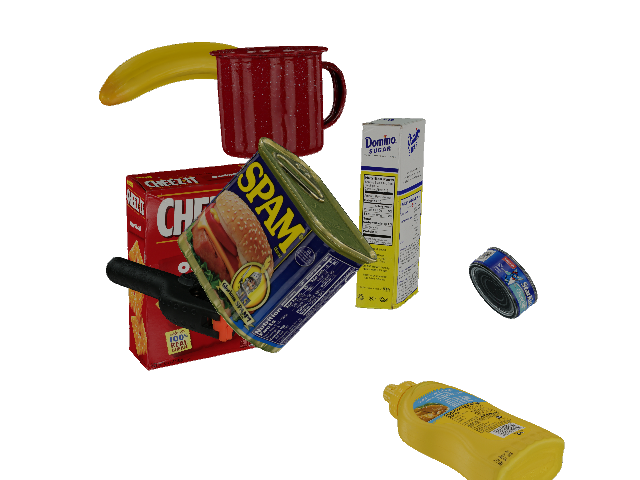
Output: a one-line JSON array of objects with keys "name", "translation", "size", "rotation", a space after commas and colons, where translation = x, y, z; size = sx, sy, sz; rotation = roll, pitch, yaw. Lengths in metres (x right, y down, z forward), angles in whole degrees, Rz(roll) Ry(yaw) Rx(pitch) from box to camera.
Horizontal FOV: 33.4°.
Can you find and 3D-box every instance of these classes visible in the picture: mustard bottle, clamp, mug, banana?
[{"name": "mustard bottle", "translation": [0.132, 0.181, 1.029], "size": [0.096, 0.058, 0.192], "rotation": [-14, 25, -38]}, {"name": "clamp", "translation": [-0.111, 0.045, 0.988], "size": [0.120, 0.039, 0.172], "rotation": [-16, 30, -33]}, {"name": "mug", "translation": [-0.029, -0.112, 0.848], "size": [0.117, 0.081, 0.093], "rotation": [-12, 16, -35]}, {"name": "banana", "translation": [-0.135, -0.170, 1.077], "size": [0.197, 0.070, 0.037], "rotation": [-8, -39, -29]}]

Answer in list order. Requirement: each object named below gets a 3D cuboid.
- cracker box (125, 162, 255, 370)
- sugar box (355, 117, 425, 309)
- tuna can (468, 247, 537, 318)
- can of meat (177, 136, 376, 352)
[{"name": "cracker box", "translation": [-0.133, 0.028, 1.218], "size": [0.163, 0.214, 0.072], "rotation": [-8, 23, -28]}, {"name": "sugar box", "translation": [0.068, -0.028, 1.027], "size": [0.048, 0.176, 0.093], "rotation": [3, 10, 19]}, {"name": "tuna can", "translation": [0.219, 0.052, 1.286], "size": [0.033, 0.086, 0.086], "rotation": [-37, 11, -15]}, {"name": "can of meat", "translation": [-0.029, 0.003, 0.634], "size": [0.057, 0.084, 0.102], "rotation": [27, 21, -48]}]
